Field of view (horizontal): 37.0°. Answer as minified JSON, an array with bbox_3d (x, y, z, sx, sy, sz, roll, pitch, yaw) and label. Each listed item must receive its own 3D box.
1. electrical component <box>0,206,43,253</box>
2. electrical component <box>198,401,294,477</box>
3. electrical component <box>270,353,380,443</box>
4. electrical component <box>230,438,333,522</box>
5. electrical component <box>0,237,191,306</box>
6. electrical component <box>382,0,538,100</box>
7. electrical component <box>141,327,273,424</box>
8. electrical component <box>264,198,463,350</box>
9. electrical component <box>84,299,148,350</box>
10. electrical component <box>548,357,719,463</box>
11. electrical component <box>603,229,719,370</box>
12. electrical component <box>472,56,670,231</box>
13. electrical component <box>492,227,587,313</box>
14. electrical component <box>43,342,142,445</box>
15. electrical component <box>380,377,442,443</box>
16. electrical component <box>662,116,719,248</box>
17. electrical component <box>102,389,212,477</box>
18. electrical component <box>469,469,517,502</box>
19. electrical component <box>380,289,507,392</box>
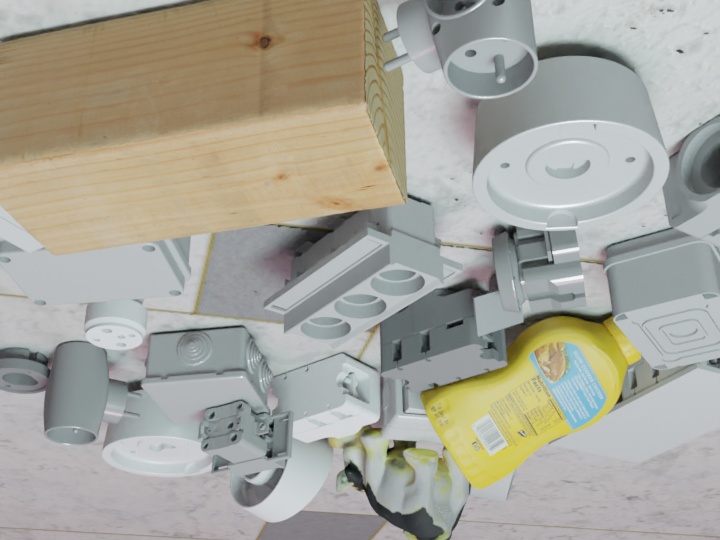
[{"bbox_3d":[-0.213,-0.047,0.650,0.077,0.065,0.047,-18,146,28],"label":"electrical component"},{"bbox_3d":[-0.099,0.142,0.908,0.081,0.042,0.064,-18,142,27],"label":"electrical component"},{"bbox_3d":[-0.029,0.116,0.956,0.089,0.050,0.056,-22,144,33],"label":"electrical component"},{"bbox_3d":[-0.079,0.197,1.055,0.064,0.099,0.099,31,138,-34],"label":"electrical component"},{"bbox_3d":[-0.173,-0.020,0.707,0.113,0.057,0.078,-4,150,6],"label":"electrical component"},{"bbox_3d":[0.044,-0.119,0.516,0.079,0.077,0.044,-19,146,29],"label":"electrical component"},{"bbox_3d":[-0.127,0.089,0.909,0.100,0.048,0.099,-5,150,8],"label":"electrical component"},{"bbox_3d":[0.000,0.000,0.740,0.079,0.063,0.121,20,145,-32],"label":"electrical component"},{"bbox_3d":[-0.177,0.025,0.788,0.045,0.055,0.045,0,150,0],"label":"electrical component"},{"bbox_3d":[0.259,0.101,0.925,0.105,0.060,0.186,15,147,-25],"label":"electrical component"},{"bbox_3d":[0.233,0.021,0.787,0.078,0.057,0.113,-17,147,26],"label":"electrical component"},{"bbox_3d":[0.116,-0.076,0.611,0.108,0.060,0.108,0,150,0],"label":"electrical component"},{"bbox_3d":[0.124,-0.002,0.746,0.057,0.058,0.078,-10,149,10],"label":"electrical component"},{"bbox_3d":[-0.223,0.108,0.912,0.079,0.077,0.043,17,146,-28],"label":"electrical component"},{"bbox_3d":[0.070,0.112,0.939,0.096,0.061,0.061,6,150,-11],"label":"electrical component"},{"bbox_3d":[0.232,-0.059,0.653,0.056,0.050,0.089,18,145,-30],"label":"electrical component"},{"bbox_3d":[-0.181,0.145,0.993,0.108,0.060,0.108,0,150,0],"label":"electrical component"},{"bbox_3d":[0.131,0.166,1.006,0.064,0.099,0.099,4,151,5],"label":"electrical component"},{"bbox_3d":[0.064,0.052,0.840,0.089,0.055,0.050,-21,145,31],"label":"electrical component"}]
